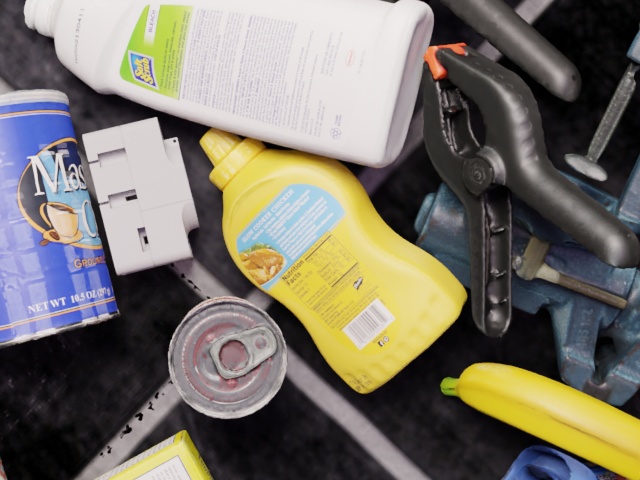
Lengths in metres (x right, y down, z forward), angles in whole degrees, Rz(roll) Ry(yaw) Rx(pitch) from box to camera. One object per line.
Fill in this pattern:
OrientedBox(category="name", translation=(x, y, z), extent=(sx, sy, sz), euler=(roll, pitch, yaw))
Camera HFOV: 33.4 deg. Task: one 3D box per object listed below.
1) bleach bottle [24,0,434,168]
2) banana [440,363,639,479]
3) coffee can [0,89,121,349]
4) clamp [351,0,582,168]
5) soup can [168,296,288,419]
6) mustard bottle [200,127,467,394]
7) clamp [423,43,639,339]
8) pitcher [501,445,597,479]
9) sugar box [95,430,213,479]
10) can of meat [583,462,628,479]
OrientedBox(category="bleach bottle", translation=(-0.064, -0.122, 0.652), extent=(0.251, 0.068, 0.103), euler=(17, 105, 15))
OrientedBox(category="banana", translation=(0.167, 0.117, 0.659), extent=(0.198, 0.069, 0.037), euler=(23, 86, 16))
OrientedBox(category="coffee can", translation=(-0.187, -0.009, 0.644), extent=(0.102, 0.103, 0.140), euler=(-14, 90, -6))
OrientedBox(category="clamp", translation=(0.072, -0.158, 0.655), extent=(0.165, 0.036, 0.210), euler=(-6, 92, 35))
OrientedBox(category="soup can", translation=(-0.057, 0.069, 0.655), extent=(0.068, 0.102, 0.068), euler=(0, 89, -6))
OrientedBox(category="mustard bottle", translation=(-0.004, 0.001, 0.677), extent=(0.191, 0.058, 0.096), euler=(46, 117, 0))
OrientedBox(category="clamp", translation=(0.099, -0.029, 0.610), extent=(0.039, 0.120, 0.171), euler=(-5, 60, -42))
OrientedBox(category="pitcher", translation=(0.111, 0.209, 0.599), extent=(0.145, 0.243, 0.149), euler=(-18, 83, -6))
OrientedBox(category="sugar box", translation=(-0.142, 0.204, 0.673), extent=(0.176, 0.048, 0.093), euler=(-28, 91, -2))
OrientedBox(category="can of meat", translation=(0.215, 0.191, 0.703), extent=(0.084, 0.057, 0.102), euler=(-8, 88, -3))
